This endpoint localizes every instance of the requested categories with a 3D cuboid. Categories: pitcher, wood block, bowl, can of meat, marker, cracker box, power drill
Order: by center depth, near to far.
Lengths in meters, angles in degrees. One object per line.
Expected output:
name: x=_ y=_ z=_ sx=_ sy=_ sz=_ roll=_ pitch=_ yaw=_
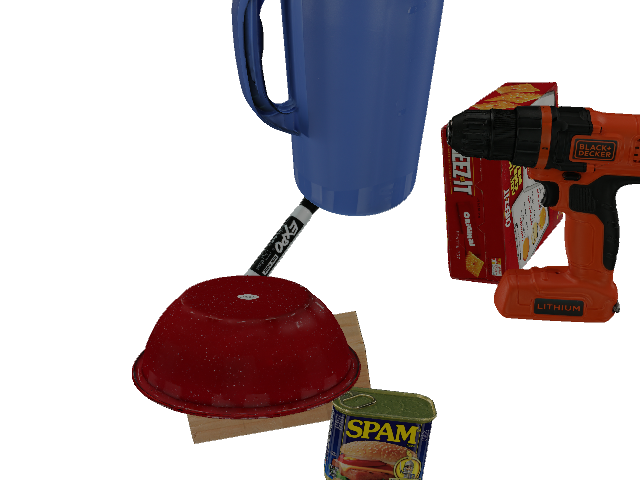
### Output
bowl: x=-0.051 y=0.065 z=0.744 sx=0.162 sy=0.055 sz=0.162 roll=0 pitch=17 yaw=0
pitcher: x=0.022 y=-0.138 z=0.863 sx=0.149 sy=0.243 sz=0.145 roll=12 pitch=43 yaw=12
power drill: x=0.193 y=-0.024 z=0.905 sx=0.184 sy=0.188 sz=0.057 roll=4 pitch=28 yaw=5
marker: x=-0.032 y=-0.003 z=0.987 sx=0.020 sy=0.121 sz=0.020 roll=34 pitch=-14 yaw=10
can of meat: x=0.056 y=0.195 z=1.044 sx=0.102 sy=0.084 sz=0.057 roll=7 pitch=16 yaw=-3
cracker box: x=0.197 y=-0.068 z=1.139 sx=0.072 sy=0.164 sz=0.213 roll=4 pitch=21 yaw=27
wood block: x=-0.051 y=0.155 z=1.215 sx=0.206 sy=0.091 sz=0.090 roll=-9 pitch=25 yaw=-1
